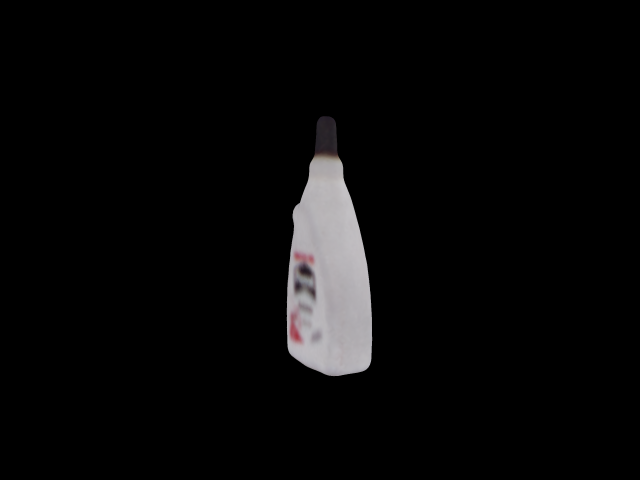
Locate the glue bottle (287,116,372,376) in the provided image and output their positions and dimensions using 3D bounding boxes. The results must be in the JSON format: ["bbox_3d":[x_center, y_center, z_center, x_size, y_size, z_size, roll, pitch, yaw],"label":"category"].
[{"bbox_3d":[0.004,0.001,0.400,0.037,0.173,0.078,-2,4,-30],"label":"glue bottle"}]
